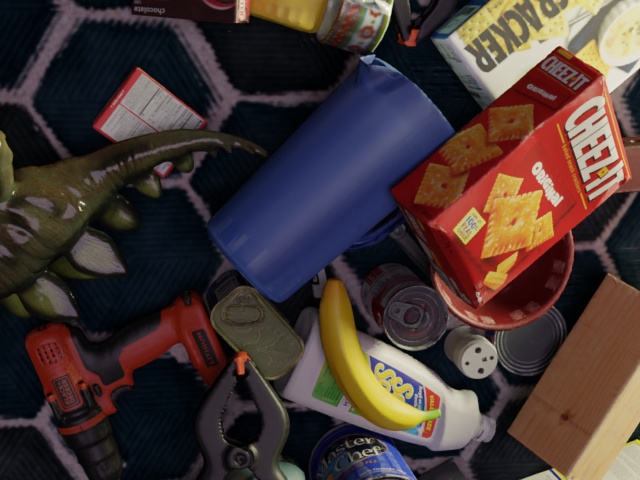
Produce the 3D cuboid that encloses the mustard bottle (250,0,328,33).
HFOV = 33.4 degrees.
[{"bbox_3d":[-0.019,-0.303,1.020,0.096,0.058,0.192,20,99,11],"label":"mustard bottle"}]

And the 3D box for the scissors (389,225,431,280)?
[{"bbox_3d":[0.085,-0.031,1.130,0.201,0.016,0.096,32,95,-17],"label":"scissors"}]

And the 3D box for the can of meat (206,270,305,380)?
[{"bbox_3d":[-0.069,0.083,1.090,0.057,0.084,0.102,-41,107,0],"label":"can of meat"}]

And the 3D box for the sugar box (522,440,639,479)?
[{"bbox_3d":[0.305,0.288,1.209,0.176,0.093,0.048,-19,106,-6],"label":"sugar box"}]

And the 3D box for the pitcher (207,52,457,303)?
[{"bbox_3d":[0.016,-0.050,1.042,0.243,0.145,0.149,-43,91,0],"label":"pitcher"}]

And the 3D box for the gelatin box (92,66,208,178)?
[{"bbox_3d":[-0.167,-0.115,1.053,0.089,0.030,0.073,37,92,-16],"label":"gelatin box"}]

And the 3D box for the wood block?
[{"bbox_3d":[0.308,0.153,1.163,0.090,0.091,0.206,25,99,-50],"label":"wood block"}]

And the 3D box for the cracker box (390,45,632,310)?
[{"bbox_3d":[0.189,-0.053,1.022,0.213,0.072,0.164,-40,139,-4],"label":"cracker box"}]

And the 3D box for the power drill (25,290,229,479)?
[{"bbox_3d":[-0.186,0.146,1.095,0.187,0.057,0.184,-22,106,-6],"label":"power drill"}]

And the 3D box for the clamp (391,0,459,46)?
[{"bbox_3d":[0.120,-0.278,1.068,0.120,0.039,0.171,5,107,-7],"label":"clamp"}]

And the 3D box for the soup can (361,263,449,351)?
[{"bbox_3d":[0.086,0.067,1.108,0.068,0.102,0.068,-3,103,-11],"label":"soup can"}]

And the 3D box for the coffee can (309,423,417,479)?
[{"bbox_3d":[0.051,0.266,1.127,0.102,0.140,0.103,-3,103,-11],"label":"coffee can"}]

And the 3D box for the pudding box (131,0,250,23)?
[{"bbox_3d":[-0.120,-0.252,1.001,0.114,0.039,0.090,8,102,20],"label":"pudding box"}]

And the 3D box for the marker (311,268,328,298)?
[{"bbox_3d":[-0.007,0.001,1.117,0.020,0.020,0.121,-12,105,-8],"label":"marker"}]

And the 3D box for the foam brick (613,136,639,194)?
[{"bbox_3d":[0.319,-0.080,1.146,0.078,0.053,0.051,-5,104,-11],"label":"foam brick"}]

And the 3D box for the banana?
[{"bbox_3d":[0.045,0.130,1.084,0.069,0.037,0.197,-46,112,-24],"label":"banana"}]

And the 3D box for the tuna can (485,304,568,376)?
[{"bbox_3d":[0.227,0.105,1.181,0.086,0.034,0.086,-3,103,-11],"label":"tuna can"}]

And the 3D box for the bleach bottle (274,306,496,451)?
[{"bbox_3d":[0.082,0.160,1.152,0.250,0.068,0.102,22,95,-18],"label":"bleach bottle"}]

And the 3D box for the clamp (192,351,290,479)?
[{"bbox_3d":[-0.087,0.216,1.047,0.164,0.036,0.210,-7,97,-4],"label":"clamp"}]

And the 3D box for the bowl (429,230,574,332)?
[{"bbox_3d":[0.184,0.013,1.136,0.162,0.055,0.162,-2,99,-13],"label":"bowl"}]
